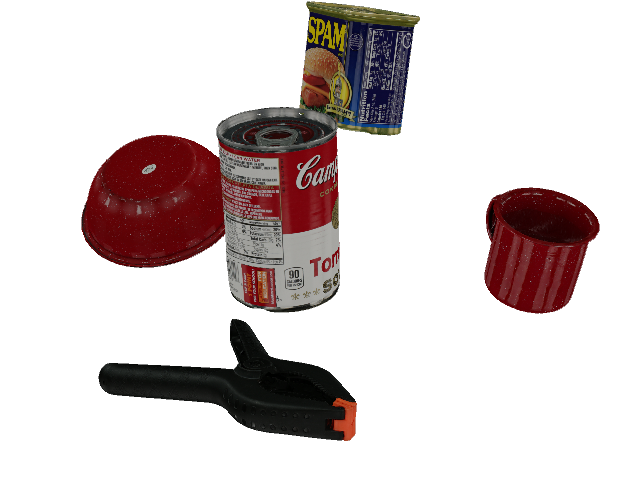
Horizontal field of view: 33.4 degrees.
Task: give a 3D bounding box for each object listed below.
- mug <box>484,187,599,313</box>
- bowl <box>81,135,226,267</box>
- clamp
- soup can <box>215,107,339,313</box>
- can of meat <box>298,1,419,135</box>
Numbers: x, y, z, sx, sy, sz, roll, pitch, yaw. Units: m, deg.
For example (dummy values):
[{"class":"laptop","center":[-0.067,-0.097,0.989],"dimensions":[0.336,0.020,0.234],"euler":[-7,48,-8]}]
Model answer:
[{"class":"mug","center":[0.187,0.005,0.964],"dimensions":[0.093,0.081,0.117],"euler":[-15,40,-29]},{"class":"bowl","center":[-0.157,-0.051,1.019],"dimensions":[0.162,0.162,0.055],"euler":[0,-43,11]},{"class":"clamp","center":[-0.051,0.113,0.871],"dimensions":[0.210,0.036,0.164],"euler":[12,20,31]},{"class":"soup can","center":[-0.023,-0.018,0.615],"dimensions":[0.068,0.102,0.068],"euler":[-2,25,1]},{"class":"can of meat","center":[0.025,-0.126,0.776],"dimensions":[0.057,0.084,0.102],"euler":[0,16,-24]}]
